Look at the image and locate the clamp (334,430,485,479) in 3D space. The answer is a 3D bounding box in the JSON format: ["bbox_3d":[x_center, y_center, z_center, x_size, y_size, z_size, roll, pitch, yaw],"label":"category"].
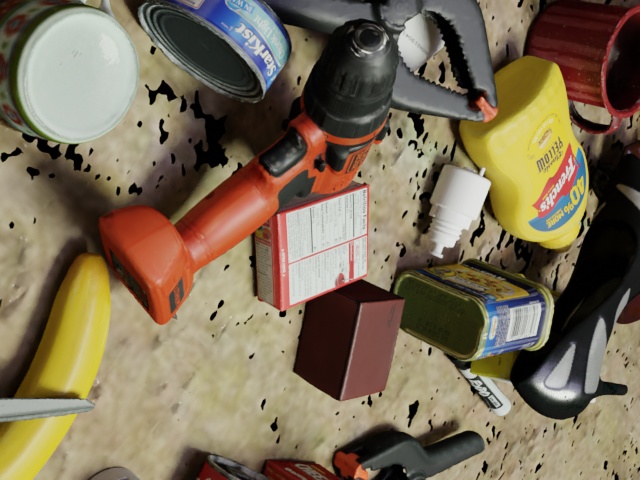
[{"bbox_3d":[0.071,0.217,0.919,0.171,0.039,0.120,15,91,-42],"label":"clamp"}]

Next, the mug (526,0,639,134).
[{"bbox_3d":[0.228,-0.144,0.891,0.093,0.082,0.117,-32,127,-33],"label":"mug"}]

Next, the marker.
[{"bbox_3d":[0.144,0.126,0.969,0.020,0.020,0.121,-55,136,-14],"label":"marker"}]

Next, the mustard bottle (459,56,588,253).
[{"bbox_3d":[0.183,-0.055,0.902,0.096,0.058,0.191,-48,135,-18],"label":"mustard bottle"}]

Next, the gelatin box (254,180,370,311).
[{"bbox_3d":[-0.005,0.001,0.755,0.089,0.030,0.073,-20,119,-38],"label":"gelatin box"}]

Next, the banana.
[{"bbox_3d":[-0.174,0.100,0.617,0.197,0.037,0.069,-52,137,-16],"label":"banana"}]

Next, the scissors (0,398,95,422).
[{"bbox_3d":[-0.217,0.074,0.556,0.201,0.016,0.096,-14,111,-31],"label":"scissors"}]

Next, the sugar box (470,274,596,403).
[{"bbox_3d":[0.206,0.094,0.988,0.176,0.048,0.093,23,75,-50],"label":"sugar box"}]

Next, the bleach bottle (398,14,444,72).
[{"bbox_3d":[0.077,-0.214,0.723,0.102,0.068,0.251,30,88,-39],"label":"bleach bottle"}]

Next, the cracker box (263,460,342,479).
[{"bbox_3d":[-0.002,0.294,0.784,0.072,0.164,0.214,15,95,-46],"label":"cracker box"}]

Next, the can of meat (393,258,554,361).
[{"bbox_3d":[0.120,0.055,0.854,0.083,0.102,0.057,-5,110,-42],"label":"can of meat"}]

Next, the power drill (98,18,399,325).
[{"bbox_3d":[-0.037,-0.037,0.619,0.187,0.057,0.184,-36,168,-17],"label":"power drill"}]

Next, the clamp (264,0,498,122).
[{"bbox_3d":[0.033,-0.143,0.670,0.164,0.036,0.210,-42,113,-7],"label":"clamp"}]

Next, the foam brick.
[{"bbox_3d":[0.022,0.072,0.797,0.052,0.051,0.078,-2,108,-46],"label":"foam brick"}]

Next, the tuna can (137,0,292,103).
[{"bbox_3d":[-0.059,-0.118,0.606,0.033,0.086,0.086,-57,137,-14],"label":"tuna can"}]

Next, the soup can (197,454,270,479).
[{"bbox_3d":[-0.071,0.212,0.749,0.068,0.069,0.102,31,84,-48],"label":"soup can"}]
